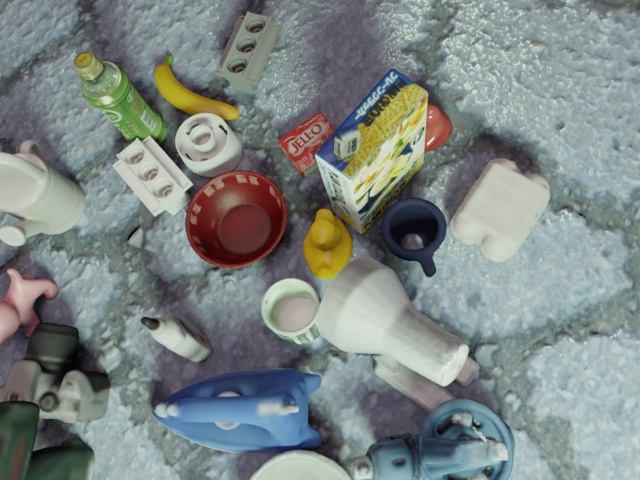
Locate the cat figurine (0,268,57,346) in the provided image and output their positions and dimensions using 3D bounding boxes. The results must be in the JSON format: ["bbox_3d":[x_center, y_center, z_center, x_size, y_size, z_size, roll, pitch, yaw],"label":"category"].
[{"bbox_3d":[-0.479,0.105,0.876,0.067,0.118,0.128,11,74,12],"label":"cat figurine"}]

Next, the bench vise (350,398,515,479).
[{"bbox_3d":[0.144,0.269,0.683,0.207,0.220,0.121,-29,71,-2],"label":"bench vise"}]

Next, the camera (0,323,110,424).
[{"bbox_3d":[-0.393,0.194,0.845,0.143,0.101,0.137,3,73,9],"label":"camera"}]

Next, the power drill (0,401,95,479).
[{"bbox_3d":[-0.382,0.329,0.743,0.075,0.208,0.229,-4,72,7],"label":"power drill"}]

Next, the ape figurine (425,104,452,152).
[{"bbox_3d":[0.168,-0.182,0.891,0.076,0.092,0.078,7,73,10],"label":"ape figurine"}]

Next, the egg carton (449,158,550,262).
[{"bbox_3d":[0.266,-0.045,0.846,0.107,0.069,0.150,31,79,16],"label":"egg carton"}]

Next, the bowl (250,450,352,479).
[{"bbox_3d":[-0.021,0.364,0.752,0.167,0.075,0.167,-2,72,7],"label":"bowl"}]

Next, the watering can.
[{"bbox_3d":[-0.460,-0.078,0.892,0.101,0.194,0.172,-27,71,-1],"label":"watering can"}]

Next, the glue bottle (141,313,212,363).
[{"bbox_3d":[-0.208,0.129,0.801,0.078,0.173,0.037,41,82,18],"label":"glue bottle"}]

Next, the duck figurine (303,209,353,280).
[{"bbox_3d":[0.008,0.003,0.858,0.077,0.086,0.104,-1,72,8],"label":"duck figurine"}]

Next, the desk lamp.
[{"bbox_3d":[0.108,0.128,0.736,0.203,0.214,0.118,33,80,16],"label":"desk lamp"}]

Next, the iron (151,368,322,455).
[{"bbox_3d":[-0.130,0.231,0.775,0.258,0.141,0.118,-4,72,7],"label":"iron"}]

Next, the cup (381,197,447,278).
[{"bbox_3d":[0.141,0.007,0.833,0.091,0.095,0.117,-20,71,1],"label":"cup"}]
